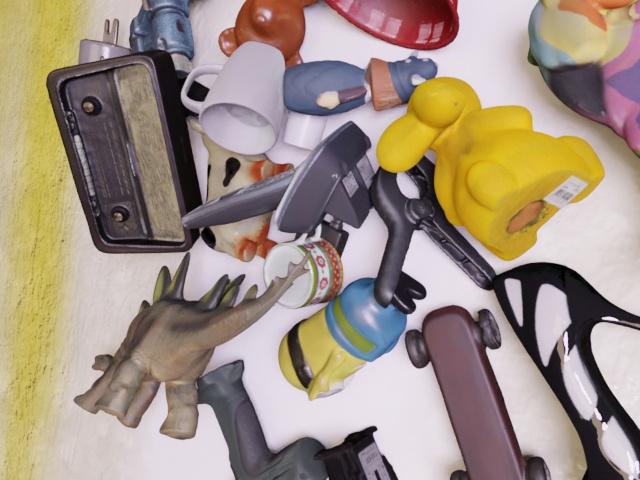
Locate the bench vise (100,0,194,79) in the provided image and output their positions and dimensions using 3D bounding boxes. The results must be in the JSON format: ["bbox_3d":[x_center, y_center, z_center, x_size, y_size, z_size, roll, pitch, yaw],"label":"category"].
[{"bbox_3d":[-0.167,-0.324,0.647,0.241,0.129,0.223,-22,64,48],"label":"bench vise"}]

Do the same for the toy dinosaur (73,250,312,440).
[{"bbox_3d":[-0.170,0.116,0.618,0.472,0.105,0.198,-17,49,48],"label":"toy dinosaur"}]

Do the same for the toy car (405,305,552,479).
[{"bbox_3d":[0.147,0.160,0.502,0.089,0.053,0.202,-23,75,22],"label":"toy car"}]

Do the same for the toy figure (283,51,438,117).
[{"bbox_3d":[0.041,-0.158,0.546,0.155,0.057,0.064,-1,73,7],"label":"toy figure"}]

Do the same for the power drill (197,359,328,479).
[{"bbox_3d":[-0.108,0.268,0.662,0.232,0.086,0.207,-41,66,28],"label":"power drill"}]

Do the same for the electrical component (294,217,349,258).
[{"bbox_3d":[-0.001,-0.002,0.614,0.063,0.021,0.094,30,109,30],"label":"electrical component"}]

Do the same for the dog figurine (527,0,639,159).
[{"bbox_3d":[0.249,-0.082,0.396,0.192,0.108,0.219,3,96,33],"label":"dog figurine"}]

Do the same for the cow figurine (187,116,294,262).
[{"bbox_3d":[-0.101,-0.079,0.647,0.127,0.085,0.194,14,101,27],"label":"cow figurine"}]

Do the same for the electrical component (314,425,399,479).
[{"bbox_3d":[0.047,0.265,0.560,0.048,0.075,0.119,-31,71,31],"label":"electrical component"}]

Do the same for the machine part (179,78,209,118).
[{"bbox_3d":[-0.190,-0.193,0.727,0.139,0.039,0.084,22,95,34],"label":"machine part"}]

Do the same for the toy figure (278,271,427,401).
[{"bbox_3d":[0.028,0.095,0.565,0.180,0.082,0.089,-51,54,29],"label":"toy figure"}]

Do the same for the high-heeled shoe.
[{"bbox_3d":[0.199,0.146,0.454,0.145,0.086,0.248,12,95,37],"label":"high-heeled shoe"}]

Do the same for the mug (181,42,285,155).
[{"bbox_3d":[-0.085,-0.158,0.571,0.110,0.080,0.107,13,60,3],"label":"mug"}]

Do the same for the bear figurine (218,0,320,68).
[{"bbox_3d":[-0.041,-0.277,0.570,0.120,0.132,0.195,29,102,1],"label":"bear figurine"}]

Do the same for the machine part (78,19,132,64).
[{"bbox_3d":[-0.320,-0.199,0.790,0.079,0.079,0.243,15,101,33],"label":"machine part"}]

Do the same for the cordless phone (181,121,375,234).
[{"bbox_3d":[-0.040,-0.051,0.555,0.184,0.146,0.088,-13,108,22],"label":"cordless phone"}]

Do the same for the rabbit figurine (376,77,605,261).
[{"bbox_3d":[0.124,-0.078,0.468,0.122,0.162,0.173,-54,46,36],"label":"rabbit figurine"}]

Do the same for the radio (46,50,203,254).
[{"bbox_3d":[-0.223,-0.099,0.638,0.131,0.073,0.229,-4,111,7],"label":"radio"}]
